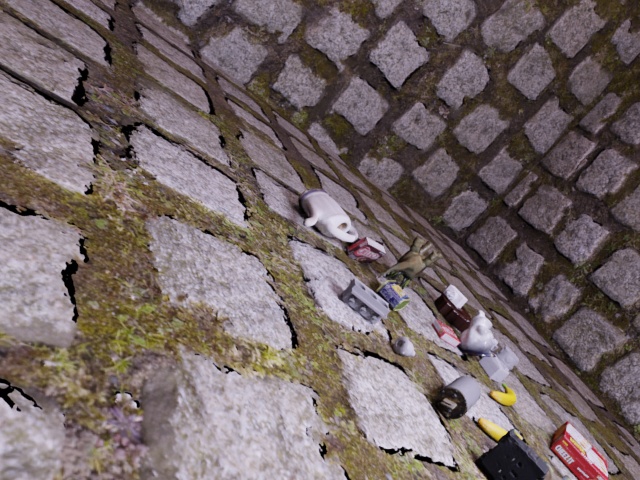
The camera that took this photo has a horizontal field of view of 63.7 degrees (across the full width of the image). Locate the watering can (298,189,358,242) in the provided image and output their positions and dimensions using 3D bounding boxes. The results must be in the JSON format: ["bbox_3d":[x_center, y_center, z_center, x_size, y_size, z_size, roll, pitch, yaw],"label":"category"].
[{"bbox_3d":[0.005,-0.087,1.720,0.228,0.103,0.345,50,17,30],"label":"watering can"}]

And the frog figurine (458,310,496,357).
[{"bbox_3d":[0.550,0.324,1.804,0.122,0.161,0.136,8,-15,-10],"label":"frog figurine"}]
